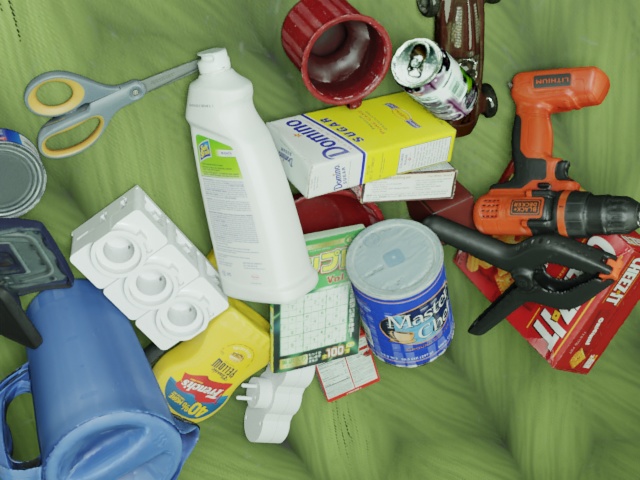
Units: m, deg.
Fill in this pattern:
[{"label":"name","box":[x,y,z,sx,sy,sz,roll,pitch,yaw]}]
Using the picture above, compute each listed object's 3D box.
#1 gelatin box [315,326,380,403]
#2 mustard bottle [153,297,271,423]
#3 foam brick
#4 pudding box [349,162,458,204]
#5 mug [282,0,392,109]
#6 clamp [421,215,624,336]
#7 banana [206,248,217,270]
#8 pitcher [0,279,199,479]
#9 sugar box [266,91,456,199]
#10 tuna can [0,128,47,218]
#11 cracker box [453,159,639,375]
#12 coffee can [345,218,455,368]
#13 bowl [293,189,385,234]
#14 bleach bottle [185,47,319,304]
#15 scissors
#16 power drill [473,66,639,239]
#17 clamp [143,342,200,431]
[{"label":"gelatin box","box":[0.029,0.151,1.322,0.073,0.030,0.089,-23,129,-7]},{"label":"mustard bottle","box":[-0.139,0.156,1.230,0.192,0.058,0.096,-44,126,9]},{"label":"foam brick","box":[0.136,-0.039,1.209,0.051,0.078,0.053,-25,129,-11]},{"label":"pudding box","box":[0.078,-0.076,1.148,0.113,0.090,0.039,-6,123,-21]},{"label":"mug","box":[0.016,-0.182,1.051,0.093,0.081,0.117,-28,129,-5]},{"label":"clamp","box":[0.221,0.043,1.141,0.036,0.210,0.164,-55,134,-40]},{"label":"banana","box":[-0.103,-0.002,1.150,0.069,0.037,0.198,19,113,-34]},{"label":"pitcher","box":[-0.236,0.148,1.059,0.145,0.243,0.149,-47,128,11]},{"label":"sugar box","box":[0.041,-0.101,1.091,0.175,0.093,0.048,-15,131,-29]},{"label":"tuna can","box":[-0.307,-0.063,1.017,0.086,0.034,0.086,-12,126,-17]},{"label":"cracker box","box":[0.263,0.022,1.219,0.072,0.214,0.164,11,117,-37]},{"label":"coffee can","box":[0.089,0.059,1.159,0.102,0.103,0.140,-25,141,-7]},{"label":"bowl","box":[-0.008,0.001,1.185,0.162,0.055,0.162,-12,126,-17]},{"label":"bleach bottle","box":[-0.074,-0.064,1.052,0.068,0.103,0.251,-35,121,-47]},{"label":"scissors","box":[-0.194,-0.153,1.019,0.202,0.016,0.096,-36,130,1]},{"label":"power drill","box":[0.261,-0.091,1.142,0.057,0.185,0.187,35,62,-54]},{"label":"clamp","box":[-0.219,0.159,1.184,0.171,0.039,0.120,0,89,3]}]
